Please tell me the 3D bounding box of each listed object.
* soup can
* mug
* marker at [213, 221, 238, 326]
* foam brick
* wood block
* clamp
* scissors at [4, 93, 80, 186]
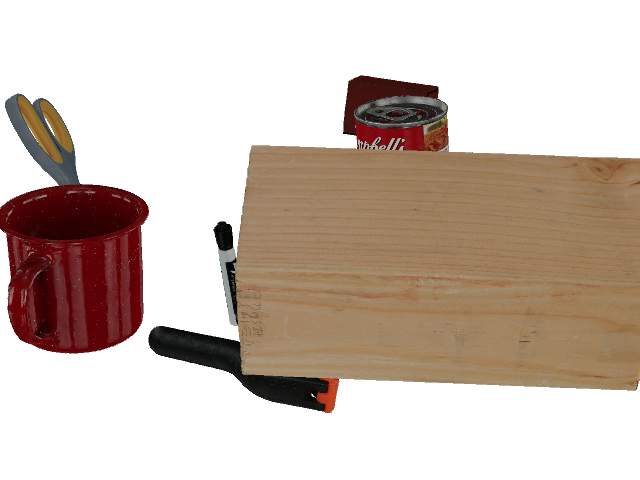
[{"bbox_3d":[0.062,-0.049,0.789,0.068,0.102,0.068,-4,24,2],"label":"soup can"},{"bbox_3d":[-0.158,0.023,0.668,0.093,0.081,0.117,8,25,13],"label":"mug"},{"bbox_3d":[-0.094,0.035,1.115,0.020,0.121,0.020,-5,29,3],"label":"marker"},{"bbox_3d":[0.065,-0.121,0.995,0.078,0.051,0.053,11,17,16],"label":"foam brick"},{"bbox_3d":[0.063,0.015,0.557,0.206,0.091,0.090,2,-42,1],"label":"wood block"},{"bbox_3d":[-0.048,0.096,0.918,0.172,0.039,0.120,22,31,26],"label":"clamp"},{"bbox_3d":[-0.213,-0.046,0.944,0.016,0.201,0.096,-26,23,10],"label":"scissors"}]
